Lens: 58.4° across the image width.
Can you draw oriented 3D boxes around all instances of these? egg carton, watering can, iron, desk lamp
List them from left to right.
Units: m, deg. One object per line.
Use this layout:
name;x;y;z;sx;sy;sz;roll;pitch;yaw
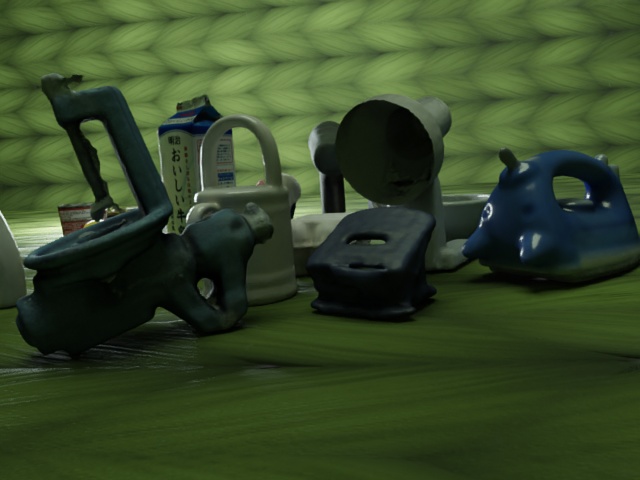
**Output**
watering can;-0.080;-0.036;0.616;0.101;0.194;0.173;-3;8;7
egg carton;0.007;0.003;0.756;0.107;0.069;0.150;-1;8;18
desk lamp;0.114;-0.070;0.701;0.117;0.213;0.204;1;9;31
iron;0.281;-0.037;0.638;0.259;0.141;0.118;-9;9;-32

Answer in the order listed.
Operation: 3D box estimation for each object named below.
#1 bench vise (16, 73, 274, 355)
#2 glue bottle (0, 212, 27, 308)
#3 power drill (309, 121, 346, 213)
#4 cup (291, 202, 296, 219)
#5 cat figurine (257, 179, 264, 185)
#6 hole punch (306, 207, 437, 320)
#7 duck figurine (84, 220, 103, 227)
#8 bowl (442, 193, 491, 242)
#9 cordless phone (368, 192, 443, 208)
bench vise;-0.151;-0.027;0.486;0.208;0.220;0.121;-11;10;-43
glue bottle;-0.384;-0.009;0.649;0.078;0.173;0.037;-3;8;10
power drill;0.018;-0.092;0.933;0.075;0.208;0.229;-4;8;-1
cup;-0.075;-0.015;0.831;0.092;0.095;0.117;-6;8;-12
cat figurine;-0.102;-0.046;0.993;0.067;0.118;0.127;-8;9;-26
hole punch;0.050;0.018;0.534;0.108;0.091;0.101;1;9;33
duck figurine;-0.274;0.017;0.731;0.077;0.086;0.105;0;8;24
bowl;0.186;-0.027;0.870;0.167;0.075;0.167;-4;8;1
cordless phone;0.160;-0.107;1.060;0.148;0.185;0.094;-6;8;-16
